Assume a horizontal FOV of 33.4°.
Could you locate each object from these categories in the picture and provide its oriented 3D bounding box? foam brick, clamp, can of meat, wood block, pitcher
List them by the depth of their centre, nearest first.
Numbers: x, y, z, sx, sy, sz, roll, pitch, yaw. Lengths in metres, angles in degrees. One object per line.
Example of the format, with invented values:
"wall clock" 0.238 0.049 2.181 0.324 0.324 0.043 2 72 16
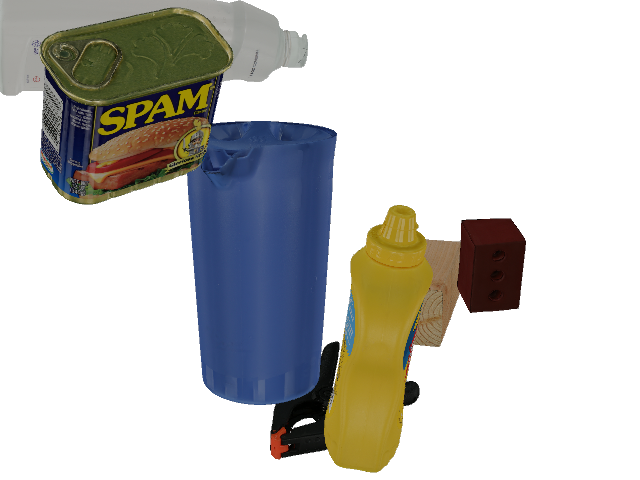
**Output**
"can of meat" -0.106 -0.074 0.601 0.101 0.057 0.084 -21 -31 -31
"pitcher" -0.048 0.014 0.960 0.149 0.243 0.145 -5 16 -20
"foam brick" 0.167 0.024 1.052 0.053 0.078 0.051 -4 28 -7
"clamp" 0.004 0.161 1.090 0.171 0.039 0.120 -22 33 -35
"wood block" 0.156 0.075 1.620 0.091 0.090 0.206 4 21 14

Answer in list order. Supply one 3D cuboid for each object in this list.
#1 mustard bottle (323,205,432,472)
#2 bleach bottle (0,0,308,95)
"mustard bottle" 0.042 0.063 0.758 0.058 0.192 0.096 10 28 4
"bleach bottle" -0.137 -0.162 0.887 0.250 0.068 0.103 2 -27 -15
